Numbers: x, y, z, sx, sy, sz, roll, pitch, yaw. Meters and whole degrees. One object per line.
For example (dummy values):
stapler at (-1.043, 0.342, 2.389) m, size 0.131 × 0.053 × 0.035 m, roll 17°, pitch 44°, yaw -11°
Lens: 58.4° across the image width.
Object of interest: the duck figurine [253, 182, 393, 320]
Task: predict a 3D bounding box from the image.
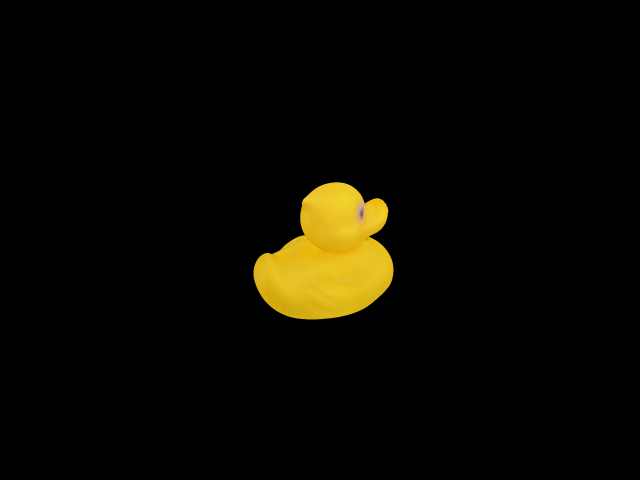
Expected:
duck figurine at (0.004, 0.001, 0.400) m, size 0.105 × 0.086 × 0.077 m, roll -14°, pitch 40°, yaw -17°
